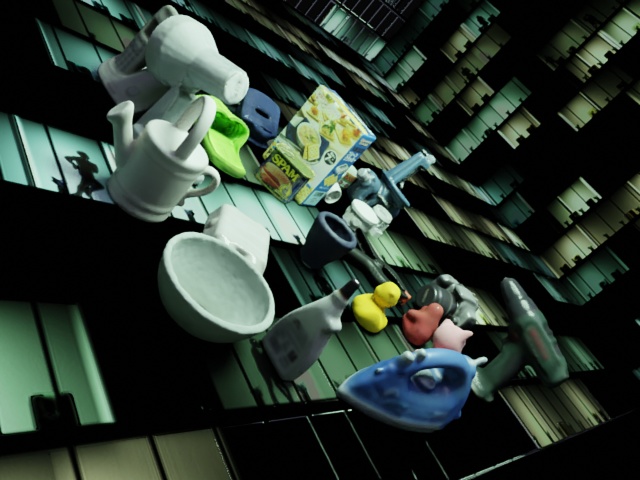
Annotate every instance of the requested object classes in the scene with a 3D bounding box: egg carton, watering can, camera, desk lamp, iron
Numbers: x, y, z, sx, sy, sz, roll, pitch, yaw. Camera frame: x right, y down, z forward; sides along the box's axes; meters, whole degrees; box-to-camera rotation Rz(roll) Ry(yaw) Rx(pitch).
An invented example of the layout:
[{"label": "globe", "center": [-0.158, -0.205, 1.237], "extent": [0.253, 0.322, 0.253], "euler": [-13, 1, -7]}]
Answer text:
[{"label": "egg carton", "center": [-0.132, 0.010, 0.872], "extent": [0.107, 0.069, 0.150], "euler": [35, 25, -21]}, {"label": "watering can", "center": [-0.216, -0.127, 0.809], "extent": [0.174, 0.193, 0.100], "euler": [16, 35, -48]}, {"label": "camera", "center": [0.284, 0.133, 1.307], "extent": [0.137, 0.100, 0.143], "euler": [28, 28, -34]}, {"label": "desk lamp", "center": [-0.223, -0.239, 0.966], "extent": [0.203, 0.213, 0.118], "euler": [52, 24, 20]}, {"label": "iron", "center": [0.156, 0.216, 0.903], "extent": [0.259, 0.141, 0.118], "euler": [20, 32, -44]}]

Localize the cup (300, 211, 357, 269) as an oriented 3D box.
[{"label": "cup", "center": [0.010, 0.004, 1.085], "extent": [0.092, 0.094, 0.118], "euler": [42, 23, -3]}]

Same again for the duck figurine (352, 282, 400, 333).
[{"label": "duck figurine", "center": [0.112, 0.117, 1.070], "extent": [0.077, 0.086, 0.104], "euler": [41, 23, -6]}]

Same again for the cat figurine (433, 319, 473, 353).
[{"label": "cat figurine", "center": [0.234, 0.207, 1.076], "extent": [0.067, 0.117, 0.128], "euler": [43, 23, -2]}]

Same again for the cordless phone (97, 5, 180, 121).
[{"label": "cordless phone", "center": [-0.295, -0.310, 1.004], "extent": [0.147, 0.185, 0.094], "euler": [53, 25, 21]}]

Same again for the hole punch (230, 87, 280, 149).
[{"label": "hole punch", "center": [-0.144, -0.281, 1.325], "extent": [0.109, 0.091, 0.101], "euler": [26, 28, -36]}]

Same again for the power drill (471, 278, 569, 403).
[{"label": "power drill", "center": [0.385, 0.224, 1.180], "extent": [0.076, 0.208, 0.229], "euler": [9, 41, -54]}]

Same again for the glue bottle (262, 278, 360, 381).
[{"label": "glue bottle", "center": [-0.005, 0.112, 0.774], "extent": [0.037, 0.173, 0.078], "euler": [12, 38, -52]}]

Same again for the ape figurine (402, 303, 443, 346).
[{"label": "ape figurine", "center": [0.211, 0.163, 1.148], "extent": [0.078, 0.092, 0.076], "euler": [43, 23, -3]}]

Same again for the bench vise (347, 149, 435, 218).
[{"label": "bench vise", "center": [0.193, -0.150, 1.489], "extent": [0.121, 0.219, 0.208], "euler": [53, 24, 21]}]

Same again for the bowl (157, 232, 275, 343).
[{"label": "bowl", "center": [-0.144, 0.074, 0.737], "extent": [0.168, 0.074, 0.167], "euler": [36, 24, -18]}]
